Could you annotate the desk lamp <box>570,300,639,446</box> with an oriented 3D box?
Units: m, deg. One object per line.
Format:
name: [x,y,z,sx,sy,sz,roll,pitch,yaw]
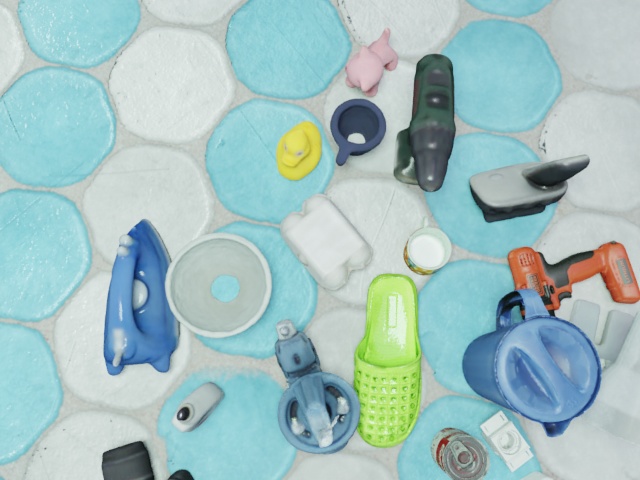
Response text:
desk lamp: [0.435,0.185,0.836,0.118,0.213,0.203,17,79,3]

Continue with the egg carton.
egg carton: [0.009,0.003,0.941,0.107,0.069,0.150,-40,82,-7]

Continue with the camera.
camera: [-0.267,0.372,0.851,0.143,0.101,0.137,-16,79,-3]

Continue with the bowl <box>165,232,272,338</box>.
bowl: [-0.157,0.075,0.923,0.167,0.075,0.167,0,79,0]

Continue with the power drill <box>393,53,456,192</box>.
power drill: [0.167,-0.161,0.904,0.075,0.208,0.230,5,79,1]

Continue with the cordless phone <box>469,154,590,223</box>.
cordless phone: [0.327,-0.097,0.905,0.147,0.185,0.094,-15,79,-3]

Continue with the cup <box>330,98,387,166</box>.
cup: [0.057,-0.166,0.962,0.091,0.095,0.118,25,80,5]

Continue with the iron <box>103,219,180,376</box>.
iron: [-0.292,0.078,0.888,0.118,0.141,0.258,-4,79,-1]

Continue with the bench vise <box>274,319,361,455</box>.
bench vise: [-0.025,0.222,0.822,0.121,0.220,0.207,-40,82,-7]

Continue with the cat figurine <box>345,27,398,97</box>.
cat figurine: [0.086,-0.304,0.978,0.067,0.118,0.128,31,80,6]

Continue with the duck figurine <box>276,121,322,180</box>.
duck figurine: [-0.036,-0.160,0.965,0.077,0.086,0.105,24,80,4]

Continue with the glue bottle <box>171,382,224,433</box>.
glue bottle: [-0.186,0.250,0.839,0.037,0.173,0.078,36,81,7]
